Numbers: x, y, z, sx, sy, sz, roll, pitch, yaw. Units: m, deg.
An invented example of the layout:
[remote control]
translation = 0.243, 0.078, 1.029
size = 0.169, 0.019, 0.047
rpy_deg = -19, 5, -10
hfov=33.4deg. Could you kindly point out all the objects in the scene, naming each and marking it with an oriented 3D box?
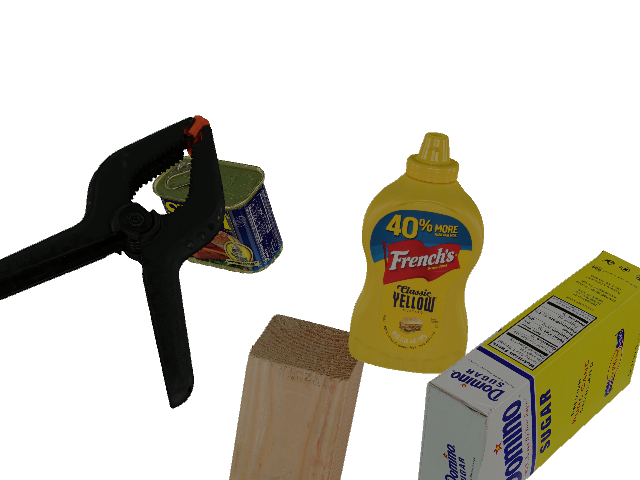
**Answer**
[wood block]
translation = -0.025, 0.183, 0.955
size = 0.090, 0.206, 0.090
rpy_deg = 14, 23, 9
[sugar box]
translation = 0.130, 0.085, 0.630
size = 0.048, 0.093, 0.175
rpy_deg = 27, 43, 33
[clamp]
translation = -0.116, 0.004, 0.709
size = 0.164, 0.209, 0.036
rpy_deg = 29, -32, 9
[mustard bottle]
translation = 0.080, 0.009, 0.850
size = 0.096, 0.192, 0.058
rpy_deg = 8, 19, 5
[can of meat]
translation = -0.089, -0.021, 0.950
size = 0.102, 0.084, 0.057
rpy_deg = 12, 47, 30
